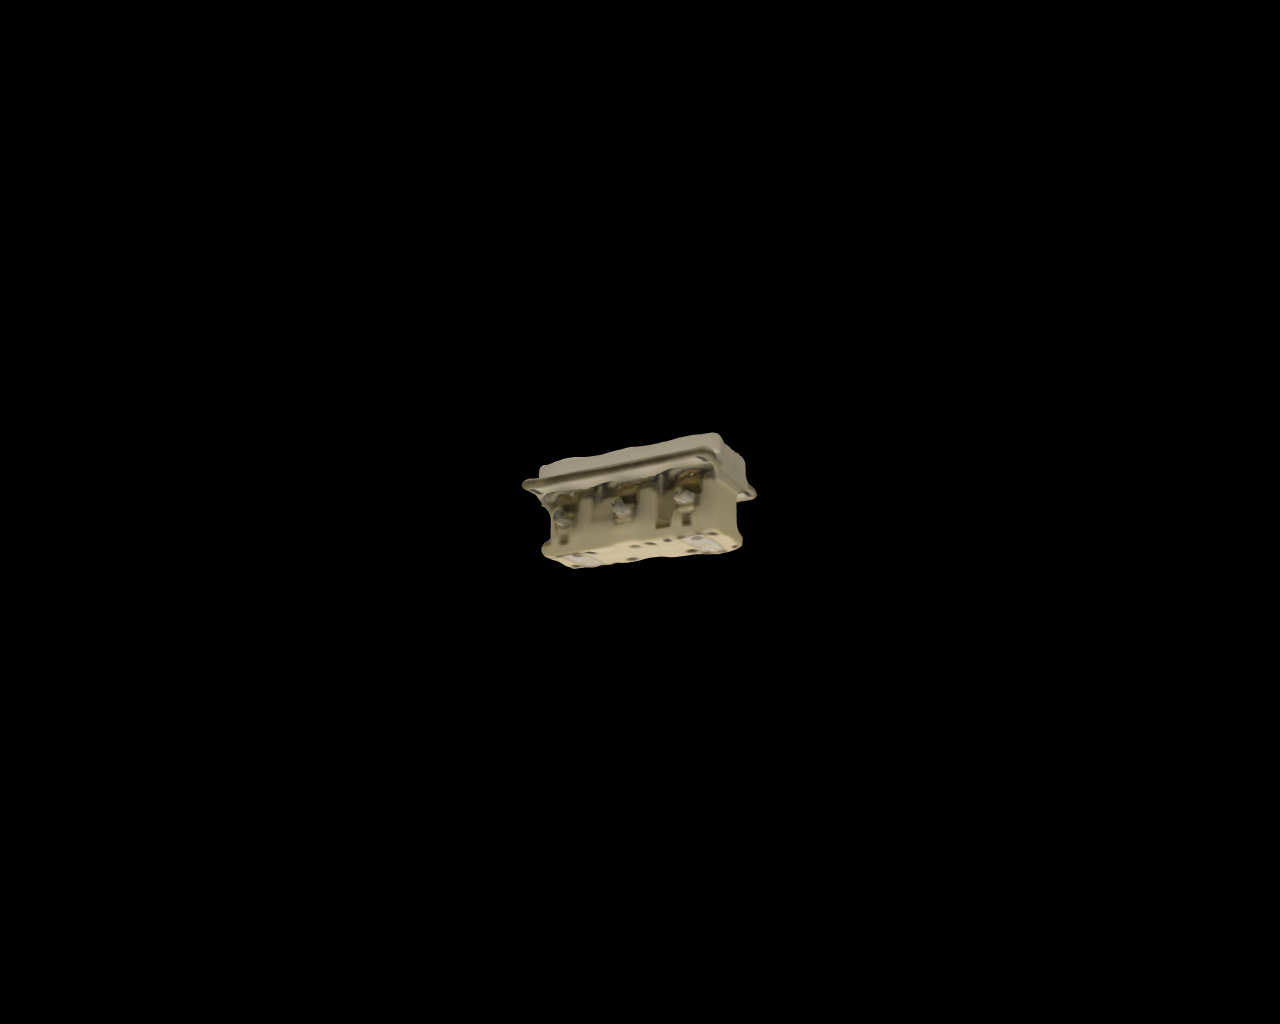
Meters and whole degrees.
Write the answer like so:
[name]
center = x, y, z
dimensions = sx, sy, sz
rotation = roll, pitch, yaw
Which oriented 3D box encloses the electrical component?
[electrical component]
center = 0.001, -0.003, 0.650
dimensions = 0.121, 0.063, 0.078
rotation = -8, -19, 24
